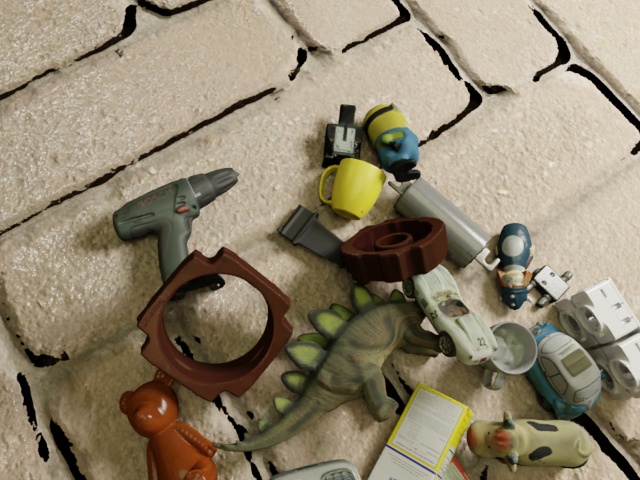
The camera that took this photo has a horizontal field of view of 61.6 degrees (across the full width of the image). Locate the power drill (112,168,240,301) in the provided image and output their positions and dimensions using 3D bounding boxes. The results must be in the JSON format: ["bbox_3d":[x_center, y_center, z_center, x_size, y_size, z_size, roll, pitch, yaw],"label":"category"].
[{"bbox_3d":[-0.226,-0.011,0.924,0.232,0.086,0.207,-17,78,-10],"label":"power drill"}]

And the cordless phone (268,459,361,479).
[{"bbox_3d":[-0.003,0.375,0.753,0.147,0.184,0.088,-10,77,-8],"label":"cordless phone"}]

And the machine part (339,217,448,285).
[{"bbox_3d":[0.125,0.015,0.895,0.179,0.179,0.056,-20,109,-11],"label":"machine part"}]

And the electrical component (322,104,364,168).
[{"bbox_3d":[0.044,-0.195,1.022,0.075,0.047,0.119,4,71,-4],"label":"electrical component"}]

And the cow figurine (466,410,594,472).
[{"bbox_3d":[0.322,0.314,0.830,0.195,0.127,0.085,5,68,-5],"label":"cow figurine"}]

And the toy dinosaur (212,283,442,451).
[{"bbox_3d":[0.050,0.199,0.864,0.199,0.105,0.471,41,64,17],"label":"toy dinosaur"}]

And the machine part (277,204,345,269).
[{"bbox_3d":[-0.002,-0.003,0.960,0.139,0.039,0.084,37,67,10],"label":"machine part"}]

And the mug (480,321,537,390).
[{"bbox_3d":[0.293,0.192,0.879,0.081,0.107,0.109,15,75,2],"label":"mug"}]

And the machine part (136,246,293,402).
[{"bbox_3d":[-0.160,0.127,0.834,0.201,0.087,0.201,40,91,-14],"label":"machine part"}]

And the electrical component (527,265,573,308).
[{"bbox_3d":[0.413,0.078,0.972,0.094,0.021,0.063,-39,78,-15],"label":"electrical component"}]

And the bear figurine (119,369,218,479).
[{"bbox_3d":[-0.233,0.295,0.793,0.120,0.132,0.196,-30,82,2],"label":"bear figurine"}]

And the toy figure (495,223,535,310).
[{"bbox_3d":[0.345,0.047,0.960,0.057,0.064,0.154,23,64,-30],"label":"toy figure"}]

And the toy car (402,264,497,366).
[{"bbox_3d":[0.200,0.108,0.852,0.073,0.056,0.202,-7,48,-27],"label":"toy car"}]

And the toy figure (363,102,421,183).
[{"bbox_3d":[0.132,-0.182,0.985,0.089,0.082,0.180,-2,51,-6],"label":"toy figure"}]

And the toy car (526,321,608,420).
[{"bbox_3d":[0.405,0.210,0.885,0.109,0.103,0.161,-25,77,-13],"label":"toy car"}]

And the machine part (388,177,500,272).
[{"bbox_3d":[0.218,-0.031,0.965,0.243,0.079,0.079,43,73,9],"label":"machine part"}]
